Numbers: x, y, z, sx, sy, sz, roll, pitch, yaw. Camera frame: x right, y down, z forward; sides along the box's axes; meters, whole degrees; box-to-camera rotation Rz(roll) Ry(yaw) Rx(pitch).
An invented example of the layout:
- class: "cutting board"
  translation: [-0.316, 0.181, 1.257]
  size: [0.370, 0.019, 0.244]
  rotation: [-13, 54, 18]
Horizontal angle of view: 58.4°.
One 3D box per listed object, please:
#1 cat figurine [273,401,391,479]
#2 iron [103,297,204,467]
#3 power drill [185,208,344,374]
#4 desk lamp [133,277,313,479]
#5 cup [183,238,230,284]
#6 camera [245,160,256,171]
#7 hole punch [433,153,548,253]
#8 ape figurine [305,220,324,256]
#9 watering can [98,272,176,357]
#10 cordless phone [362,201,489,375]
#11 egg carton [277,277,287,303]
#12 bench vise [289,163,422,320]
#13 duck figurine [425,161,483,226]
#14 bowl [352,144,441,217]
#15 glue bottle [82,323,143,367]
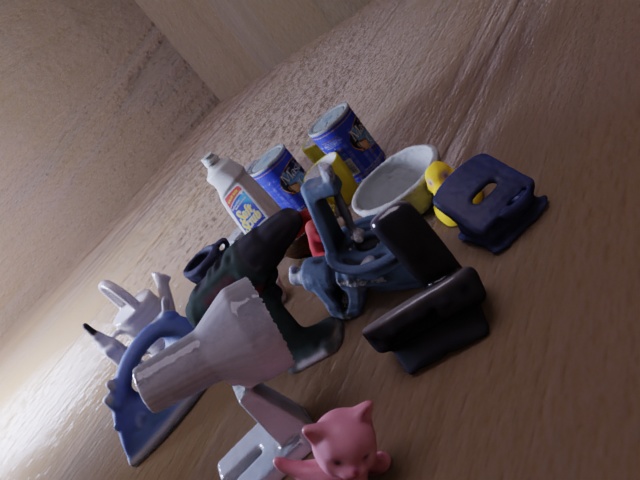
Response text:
- class: "cat figurine"
  translation: [0.013, 0.213, 0.565]
  size: [0.127, 0.118, 0.067]
  rotation: [-30, 26, 25]
- class: "iron"
  translation: [-0.279, 0.227, 0.959]
  size: [0.118, 0.142, 0.259]
  rotation: [-13, 36, 47]
- class: "power drill"
  translation: [-0.064, 0.082, 0.798]
  size: [0.229, 0.209, 0.075]
  rotation: [-32, 25, 19]
- class: "desk lamp"
  translation: [-0.097, 0.177, 0.674]
  size: [0.203, 0.214, 0.117]
  rotation: [-44, 23, -6]
- class: "cup"
  translation: [-0.217, 0.062, 1.214]
  size: [0.118, 0.095, 0.091]
  rotation: [-49, 25, -18]
- class: "camera"
  translation: [-0.138, -0.171, 1.498]
  size: [0.137, 0.101, 0.142]
  rotation: [-51, 25, -23]
- class: "hole punch"
  translation: [0.221, -0.052, 0.748]
  size: [0.109, 0.091, 0.101]
  rotation: [-44, 23, -7]
- class: "ape figurine"
  translation: [0.009, 0.003, 0.974]
  size: [0.076, 0.092, 0.078]
  rotation: [-7, 40, 52]
- class: "watering can"
  translation: [-0.371, 0.143, 1.181]
  size: [0.100, 0.194, 0.173]
  rotation: [-22, 29, 37]
- class: "cordless phone"
  translation: [0.093, 0.048, 0.647]
  size: [0.147, 0.185, 0.094]
  rotation: [-35, 24, 13]
- class: "egg carton"
  translation: [-0.133, 0.112, 1.029]
  size: [0.150, 0.069, 0.107]
  rotation: [-13, 35, 47]
- class: "bench vise"
  translation: [0.024, 0.011, 0.775]
  size: [0.207, 0.220, 0.121]
  rotation: [-33, 25, 18]
- class: "duck figurine"
  translation: [0.190, -0.082, 0.854]
  size: [0.077, 0.086, 0.104]
  rotation: [-27, 27, 30]
- class: "bowl"
  translation: [0.139, -0.077, 0.940]
  size: [0.167, 0.075, 0.167]
  rotation: [-33, 24, 18]
- class: "glue bottle"
  translation: [-0.390, 0.218, 1.104]
  size: [0.037, 0.173, 0.078]
  rotation: [-48, 24, -16]
